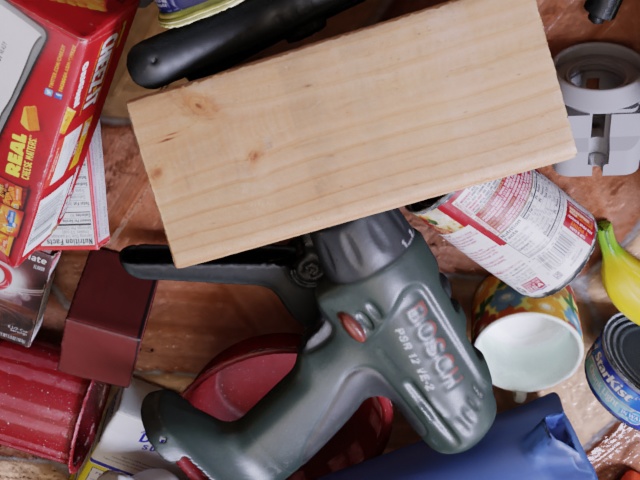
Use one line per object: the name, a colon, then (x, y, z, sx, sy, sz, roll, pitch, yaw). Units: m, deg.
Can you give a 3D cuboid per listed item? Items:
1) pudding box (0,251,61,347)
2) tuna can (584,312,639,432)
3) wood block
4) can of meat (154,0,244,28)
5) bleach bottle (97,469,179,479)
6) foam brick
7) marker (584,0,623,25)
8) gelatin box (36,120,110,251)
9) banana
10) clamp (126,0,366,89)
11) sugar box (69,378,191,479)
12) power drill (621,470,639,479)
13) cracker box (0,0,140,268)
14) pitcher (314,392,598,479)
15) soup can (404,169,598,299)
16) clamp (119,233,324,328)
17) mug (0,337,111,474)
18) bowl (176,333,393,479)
pudding box: (-0.241, 0.016, 0.739, 0.113, 0.039, 0.090, 18, 127, -9)
tuna can: (0.222, 0.089, 0.712, 0.086, 0.086, 0.034, 16, 130, -6)
wood block: (0.018, -0.058, 0.560, 0.206, 0.090, 0.090, -16, 94, 8)
can of meat: (-0.067, -0.168, 0.534, 0.057, 0.102, 0.084, -16, 122, 16)
bleach bottle: (-0.070, 0.235, 0.837, 0.103, 0.068, 0.250, -34, 131, 22)
foam brick: (-0.144, 0.053, 0.732, 0.051, 0.078, 0.053, 15, 129, -7)
marker: (0.170, -0.167, 0.558, 0.020, 0.020, 0.121, 16, 129, -6)
gelatin box: (-0.174, -0.037, 0.675, 0.073, 0.030, 0.089, -1, 103, 8)
banana: (0.268, 0.040, 0.699, 0.197, 0.037, 0.070, 11, 129, -2)
clamp: (-0.019, -0.125, 0.581, 0.171, 0.120, 0.039, -23, 102, 1)
sugar box: (-0.148, 0.191, 0.863, 0.093, 0.048, 0.176, 23, 124, -15)
power drill: (0.211, 0.261, 0.870, 0.184, 0.057, 0.188, 30, 129, -21)
cracker box: (-0.225, -0.107, 0.592, 0.213, 0.072, 0.164, 30, 126, 2)
pitcher: (0.078, 0.211, 0.753, 0.243, 0.145, 0.149, -17, 92, 3)
soup can: (0.111, -0.018, 0.652, 0.102, 0.068, 0.069, 35, 124, -20)
clamp: (-0.005, 0.001, 0.700, 0.209, 0.036, 0.165, 26, 120, -17)
mug: (-0.205, 0.118, 0.794, 0.081, 0.093, 0.117, 16, 165, 0)
bowl: (-0.030, 0.120, 0.776, 0.162, 0.055, 0.162, -4, 128, -5)
